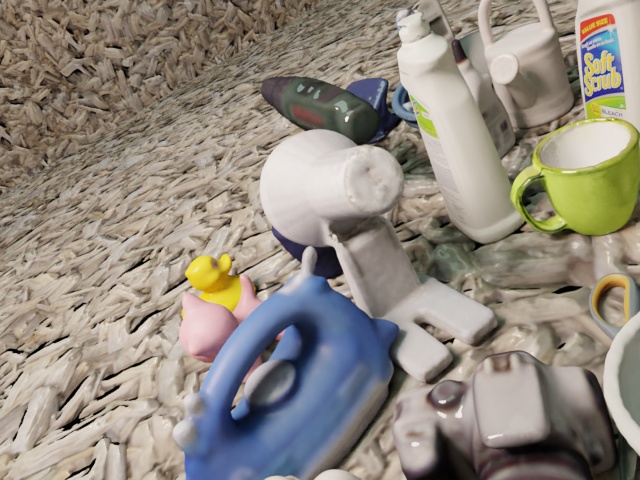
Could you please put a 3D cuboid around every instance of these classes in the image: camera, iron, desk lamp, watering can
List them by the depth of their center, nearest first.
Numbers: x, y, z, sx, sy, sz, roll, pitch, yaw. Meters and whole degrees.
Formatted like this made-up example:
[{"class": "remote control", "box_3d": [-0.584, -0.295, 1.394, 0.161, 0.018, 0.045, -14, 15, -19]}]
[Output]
[{"class": "camera", "box_3d": [0.116, 0.149, 0.364, 0.143, 0.101, 0.137, -17, 30, 20]}, {"class": "iron", "box_3d": [-0.046, 0.131, 0.495, 0.118, 0.142, 0.259, 4, 42, 45]}, {"class": "desk lamp", "box_3d": [0.047, -0.004, 0.559, 0.118, 0.214, 0.202, -37, 29, -15]}, {"class": "watering can", "box_3d": [0.281, -0.260, 0.795, 0.100, 0.194, 0.173, -18, 30, 19]}]

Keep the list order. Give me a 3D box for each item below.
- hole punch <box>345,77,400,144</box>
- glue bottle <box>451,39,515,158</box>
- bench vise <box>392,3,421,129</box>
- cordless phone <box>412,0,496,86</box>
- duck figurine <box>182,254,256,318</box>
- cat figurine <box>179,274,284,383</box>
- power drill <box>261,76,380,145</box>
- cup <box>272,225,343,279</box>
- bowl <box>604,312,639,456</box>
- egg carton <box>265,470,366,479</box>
[{"class": "hole punch", "box_3d": [0.079, -0.234, 1.041, 0.108, 0.091, 0.101, 4, 42, 45]}, {"class": "glue bottle", "box_3d": [0.206, -0.184, 0.758, 0.078, 0.173, 0.037, -41, 31, -22]}, {"class": "bench vise", "box_3d": [0.148, -0.247, 0.864, 0.121, 0.220, 0.207, -28, 28, 0]}, {"class": "cordless phone", "box_3d": [0.237, -0.336, 0.970, 0.148, 0.185, 0.093, -38, 30, -17]}, {"class": "duck figurine", "box_3d": [-0.145, 0.064, 0.755, 0.105, 0.086, 0.077, -42, 31, -23]}, {"class": "cat figurine", "box_3d": [-0.102, 0.094, 0.632, 0.067, 0.118, 0.128, -3, 37, 39]}, {"class": "power drill", "box_3d": [0.014, -0.134, 0.808, 0.076, 0.209, 0.228, -39, 30, -19]}, {"class": "cup", "box_3d": [0.007, 0.003, 0.711, 0.092, 0.095, 0.117, -41, 31, -23]}, {"class": "bowl", "box_3d": [0.263, 0.103, 0.337, 0.167, 0.075, 0.167, -21, 29, 13]}, {"class": "egg carton", "box_3d": [-0.014, 0.228, 0.382, 0.107, 0.069, 0.150, -16, 30, 22]}]
